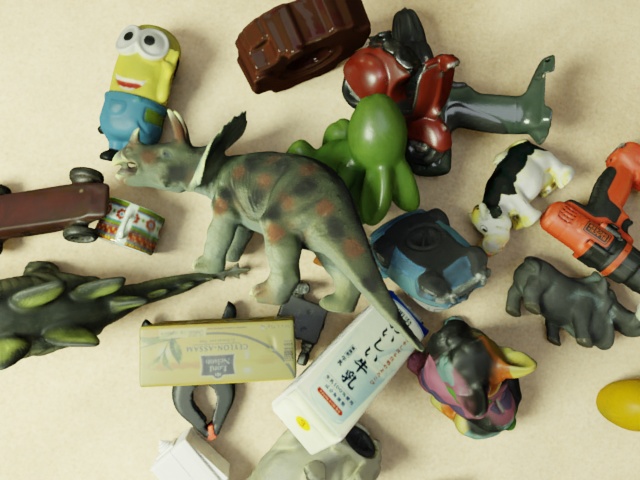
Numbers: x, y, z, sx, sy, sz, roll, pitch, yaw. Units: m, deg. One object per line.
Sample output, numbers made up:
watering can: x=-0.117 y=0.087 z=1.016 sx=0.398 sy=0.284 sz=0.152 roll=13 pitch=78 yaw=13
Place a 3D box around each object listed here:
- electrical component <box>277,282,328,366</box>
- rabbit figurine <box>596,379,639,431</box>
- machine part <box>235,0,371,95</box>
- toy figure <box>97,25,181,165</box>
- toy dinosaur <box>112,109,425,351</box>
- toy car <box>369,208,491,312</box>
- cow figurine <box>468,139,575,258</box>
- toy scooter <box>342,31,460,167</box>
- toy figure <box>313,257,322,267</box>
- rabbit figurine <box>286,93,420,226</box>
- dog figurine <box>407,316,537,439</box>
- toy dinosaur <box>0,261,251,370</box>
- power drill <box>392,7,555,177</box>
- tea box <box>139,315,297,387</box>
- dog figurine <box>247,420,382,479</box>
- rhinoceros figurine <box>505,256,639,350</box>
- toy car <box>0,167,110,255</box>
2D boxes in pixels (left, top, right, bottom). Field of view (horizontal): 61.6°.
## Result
electrical component: x=-0.032 y=0.104 z=0.700 sx=0.078 sy=0.045 sz=0.102 roll=25 pitch=84 yaw=-3
rabbit figurine: x=0.464 y=0.211 z=0.709 sx=0.173 sy=0.162 sz=0.121 roll=-19 pitch=101 yaw=10
machine part: x=-0.020 y=-0.241 z=0.668 sx=0.179 sy=0.179 sz=0.056 roll=-25 pitch=92 yaw=-8
toy figure: x=-0.231 y=-0.184 z=0.684 sx=0.082 sy=0.089 sz=0.180 roll=11 pitch=93 yaw=-18
toy dinosaur: x=-0.044 y=-0.036 z=0.603 sx=0.405 sy=0.131 sz=0.192 roll=18 pitch=104 yaw=26
toy car: x=0.144 y=0.037 z=0.692 sx=0.109 sy=0.162 sz=0.102 roll=-31 pitch=133 yaw=-14
cow figurine: x=0.256 y=-0.059 z=0.733 sx=0.098 sy=0.068 sz=0.167 roll=43 pitch=79 yaw=4
toy scooter: x=0.104 y=-0.189 z=0.647 sx=0.075 sy=0.135 sz=0.184 roll=-28 pitch=67 yaw=-30
toy figure: x=0.000 y=-0.004 z=0.708 sx=0.154 sy=0.058 sz=0.064 roll=41 pitch=92 yaw=-7
rabbit figurine: x=0.045 y=-0.091 z=0.639 sx=0.121 sy=0.170 sz=0.159 roll=-21 pitch=76 yaw=-30
dog figurine: x=0.191 y=0.172 z=0.635 sx=0.108 sy=0.219 sz=0.191 roll=-38 pitch=90 yaw=-4
toy dinosaur: x=-0.308 y=0.081 z=0.597 sx=0.471 sy=0.199 sz=0.105 roll=-16 pitch=100 yaw=-39
power drill: x=0.199 y=-0.201 z=0.715 sx=0.207 sy=0.086 sz=0.232 roll=0 pitch=90 yaw=5
tea box: x=-0.112 y=0.126 z=0.623 sx=0.170 sy=0.098 sz=0.068 roll=-3 pitch=85 yaw=-1
dog figurine: x=-0.025 y=0.313 z=0.676 sx=0.172 sy=0.121 sz=0.190 roll=22 pitch=114 yaw=-28
rhinoceros figurine: x=0.349 y=0.090 z=0.735 sx=0.190 sy=0.073 sz=0.112 roll=26 pitch=73 yaw=-2
toy car: x=-0.340 y=-0.032 z=0.651 sx=0.202 sy=0.053 sz=0.089 roll=-7 pitch=69 yaw=12
